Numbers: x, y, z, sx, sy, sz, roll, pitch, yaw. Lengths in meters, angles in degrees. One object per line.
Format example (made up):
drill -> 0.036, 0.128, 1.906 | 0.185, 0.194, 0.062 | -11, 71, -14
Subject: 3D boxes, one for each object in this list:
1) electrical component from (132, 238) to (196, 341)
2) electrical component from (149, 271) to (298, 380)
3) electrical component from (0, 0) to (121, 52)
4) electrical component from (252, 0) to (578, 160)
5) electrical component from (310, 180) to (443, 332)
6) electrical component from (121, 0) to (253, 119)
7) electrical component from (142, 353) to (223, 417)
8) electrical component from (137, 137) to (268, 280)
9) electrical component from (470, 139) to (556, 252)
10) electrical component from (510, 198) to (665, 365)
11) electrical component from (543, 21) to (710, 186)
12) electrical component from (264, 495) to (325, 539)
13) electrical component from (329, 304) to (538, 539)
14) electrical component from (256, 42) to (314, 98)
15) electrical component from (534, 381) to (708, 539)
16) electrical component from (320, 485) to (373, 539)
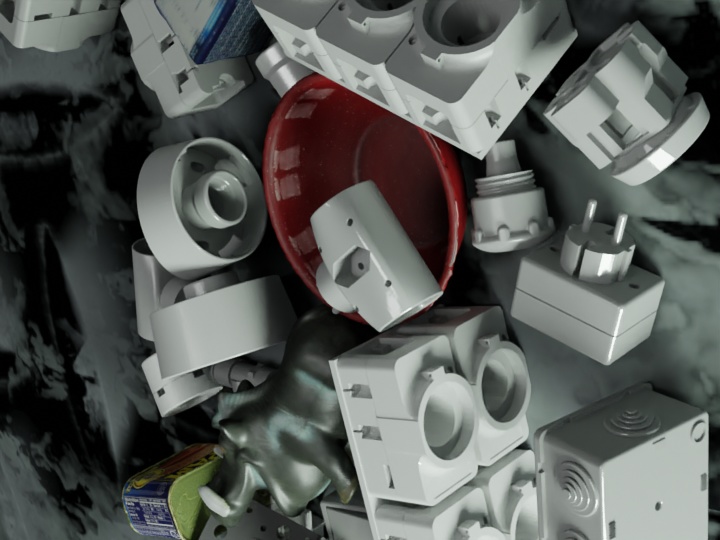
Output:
electrical component -> -0.149, 0.020, 0.867 | 0.079, 0.043, 0.077 | 21, 121, 37
electrical component -> -0.101, 0.035, 0.784 | 0.108, 0.108, 0.060 | -20, 86, 47
electrical component -> -0.264, -0.240, 0.834 | 0.150, 0.089, 0.061 | 45, 133, 21
electrical component -> 0.026, -0.139, 0.581 | 0.150, 0.089, 0.061 | 33, 170, 31
electrical component -> 0.000, 0.000, 0.630 | 0.079, 0.043, 0.077 | -40, 78, 46
electrical component -> -0.125, -0.159, 0.762 | 0.056, 0.050, 0.089 | -23, 90, 46
electrical component -> -0.148, 0.088, 0.890 | 0.055, 0.055, 0.047 | -37, 76, 46
electrical component -> -0.115, -0.045, 0.771 | 0.064, 0.099, 0.099 | -14, 97, 40
electrical component -> 0.084, -0.043, 0.613 | 0.048, 0.048, 0.062 | -5, 96, 45
electrical component -> 0.127, -0.001, 0.585 | 0.066, 0.047, 0.076 | 29, 126, 33
electrical component -> 0.133, -0.079, 0.530 | 0.057, 0.078, 0.058 | 44, 136, -7
electrical component -> -0.062, 0.226, 0.857 | 0.042, 0.064, 0.081 | 15, 117, 39
electrical component -> 0.059, 0.125, 0.663 | 0.060, 0.105, 0.186 | -3, 105, 45
electrical component -> -0.040, -0.126, 0.701 | 0.040, 0.040, 0.046 | -31, 90, 47
electrical component -> 0.144, 0.119, 0.584 | 0.048, 0.100, 0.099 | 20, 121, 53
electrical component -> 0.025, 0.184, 0.755 | 0.096, 0.061, 0.061 | -3, 105, 45
